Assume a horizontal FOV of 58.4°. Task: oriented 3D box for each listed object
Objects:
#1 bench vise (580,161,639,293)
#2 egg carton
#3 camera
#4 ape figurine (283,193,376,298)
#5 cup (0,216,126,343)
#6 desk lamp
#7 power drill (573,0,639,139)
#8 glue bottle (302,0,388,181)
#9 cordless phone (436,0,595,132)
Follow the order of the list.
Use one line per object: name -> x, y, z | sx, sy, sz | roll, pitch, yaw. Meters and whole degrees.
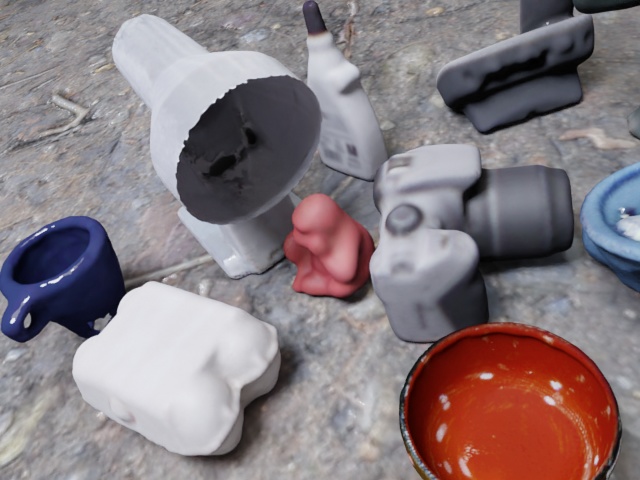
bench vise -> 0.231, -0.019, 0.288 | 0.122, 0.220, 0.206 | -39, 45, -19
egg carton -> -0.106, 0.091, 0.418 | 0.149, 0.069, 0.107 | 11, 51, 31
camera -> 0.111, -0.012, 0.417 | 0.136, 0.101, 0.143 | -5, 44, 17
ape figurine -> 0.004, 0.002, 0.452 | 0.076, 0.092, 0.077 | -27, 42, -7
cup -> -0.208, 0.051, 0.482 | 0.091, 0.095, 0.118 | -3, 45, 19
desk lamp -> -0.082, -0.069, 0.468 | 0.118, 0.214, 0.202 | -36, 44, -16
power drill -> 0.309, -0.171, 0.425 | 0.229, 0.209, 0.075 | -1, 46, 21
glue bottle -> 0.015, -0.137, 0.531 | 0.077, 0.173, 0.037 | 27, 60, 40
cordless phone -> 0.177, -0.209, 0.534 | 0.147, 0.185, 0.094 | -22, 42, -1
